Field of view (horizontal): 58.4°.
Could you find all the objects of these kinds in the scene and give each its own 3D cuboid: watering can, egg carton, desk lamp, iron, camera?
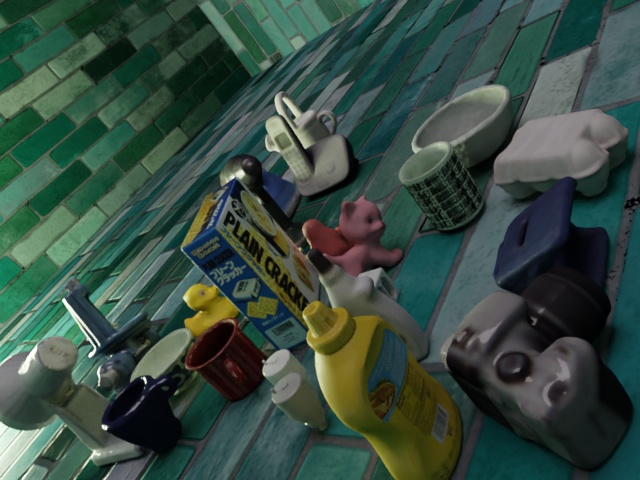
[{"bbox_3d":[-0.047,-0.250,1.316,0.173,0.194,0.100,-36,23,7],"label":"watering can"},{"bbox_3d":[0.289,-0.101,0.696,0.107,0.069,0.150,-49,25,-22],"label":"egg carton"},{"bbox_3d":[-0.376,0.240,0.877,0.202,0.214,0.118,-24,27,32],"label":"desk lamp"},{"bbox_3d":[-0.142,-0.077,1.208,0.118,0.142,0.259,-15,33,44],"label":"iron"},{"bbox_3d":[0.183,0.084,0.470,0.137,0.101,0.142,-44,23,-12],"label":"camera"}]

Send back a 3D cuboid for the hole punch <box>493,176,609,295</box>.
[{"bbox_3d":[0.221,0.004,0.573,0.100,0.091,0.109,-18,31,41],"label":"hole punch"}]

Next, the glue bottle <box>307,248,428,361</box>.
[{"bbox_3d":[0.042,0.072,0.611,0.078,0.173,0.037,-29,25,23],"label":"glue bottle"}]

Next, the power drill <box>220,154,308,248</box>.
[{"bbox_3d":[-0.102,-0.072,1.051,0.076,0.209,0.229,-45,23,-13],"label":"power drill"}]

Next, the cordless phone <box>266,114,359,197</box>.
[{"bbox_3d":[-0.021,-0.189,1.175,0.147,0.185,0.094,-22,28,35],"label":"cordless phone"}]

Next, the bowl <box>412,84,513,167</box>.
[{"bbox_3d":[0.231,-0.162,0.889,0.167,0.075,0.167,-32,24,16],"label":"bowl"}]

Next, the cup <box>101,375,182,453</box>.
[{"bbox_3d":[-0.230,0.245,0.803,0.117,0.095,0.091,-35,23,9],"label":"cup"}]

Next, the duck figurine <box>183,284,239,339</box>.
[{"bbox_3d":[-0.204,0.118,1.010,0.104,0.086,0.077,-35,23,9],"label":"duck figurine"}]

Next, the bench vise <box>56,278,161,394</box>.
[{"bbox_3d":[-0.354,0.162,0.982,0.121,0.220,0.206,-44,23,-11],"label":"bench vise"}]

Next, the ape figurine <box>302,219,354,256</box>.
[{"bbox_3d":[0.008,0.003,0.896,0.078,0.092,0.076,-37,23,5],"label":"ape figurine"}]

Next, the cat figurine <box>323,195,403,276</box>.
[{"bbox_3d":[0.052,0.000,0.803,0.128,0.118,0.067,-49,25,-22],"label":"cat figurine"}]
